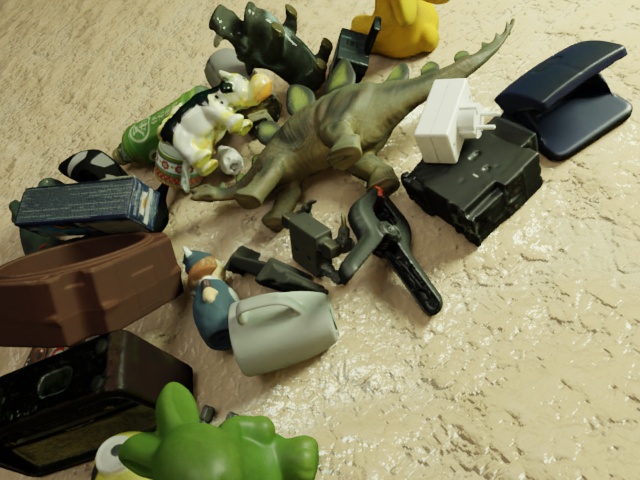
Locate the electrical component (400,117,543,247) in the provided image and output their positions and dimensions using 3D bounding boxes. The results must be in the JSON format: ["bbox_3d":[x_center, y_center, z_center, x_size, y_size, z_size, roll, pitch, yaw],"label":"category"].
[{"bbox_3d":[0.177,-0.076,0.602,0.134,0.058,0.115,-45,51,-7],"label":"electrical component"}]

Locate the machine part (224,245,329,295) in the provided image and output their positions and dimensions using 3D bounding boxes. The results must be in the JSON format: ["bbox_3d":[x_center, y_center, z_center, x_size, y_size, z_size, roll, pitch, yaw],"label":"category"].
[{"bbox_3d":[-0.059,0.038,0.639,0.139,0.084,0.039,16,90,48],"label":"machine part"}]

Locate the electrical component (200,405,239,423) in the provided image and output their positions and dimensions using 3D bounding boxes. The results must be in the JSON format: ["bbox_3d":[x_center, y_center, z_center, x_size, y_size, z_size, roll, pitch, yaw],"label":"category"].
[{"bbox_3d":[-0.119,0.224,0.564,0.063,0.021,0.094,3,60,29],"label":"electrical component"}]

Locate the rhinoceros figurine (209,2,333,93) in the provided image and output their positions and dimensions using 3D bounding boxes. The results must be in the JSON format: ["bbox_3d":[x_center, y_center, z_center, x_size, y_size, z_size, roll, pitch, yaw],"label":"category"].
[{"bbox_3d":[-0.071,-0.287,0.799,0.112,0.190,0.073,-35,34,50],"label":"rhinoceros figurine"}]

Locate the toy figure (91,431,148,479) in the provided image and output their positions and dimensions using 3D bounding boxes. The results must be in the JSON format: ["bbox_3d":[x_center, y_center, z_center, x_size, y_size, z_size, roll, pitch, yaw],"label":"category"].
[{"bbox_3d":[-0.188,0.277,0.523,0.089,0.082,0.180,-39,50,30],"label":"toy figure"}]

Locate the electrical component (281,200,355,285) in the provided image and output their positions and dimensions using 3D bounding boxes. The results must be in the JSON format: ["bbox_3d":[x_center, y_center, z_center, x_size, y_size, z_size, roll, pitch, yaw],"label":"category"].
[{"bbox_3d":[-0.002,-0.002,0.634,0.045,0.078,0.102,-29,38,-28],"label":"electrical component"}]

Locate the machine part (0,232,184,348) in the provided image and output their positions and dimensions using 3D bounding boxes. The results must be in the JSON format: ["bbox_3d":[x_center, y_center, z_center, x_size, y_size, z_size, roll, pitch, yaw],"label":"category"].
[{"bbox_3d":[-0.292,0.053,0.665,0.202,0.087,0.201,-6,14,26],"label":"machine part"}]

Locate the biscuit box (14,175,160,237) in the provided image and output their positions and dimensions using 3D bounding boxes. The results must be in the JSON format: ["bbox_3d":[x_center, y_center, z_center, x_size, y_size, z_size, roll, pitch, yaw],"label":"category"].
[{"bbox_3d":[-0.327,-0.043,0.752,0.203,0.059,0.063,-2,71,20],"label":"biscuit box"}]

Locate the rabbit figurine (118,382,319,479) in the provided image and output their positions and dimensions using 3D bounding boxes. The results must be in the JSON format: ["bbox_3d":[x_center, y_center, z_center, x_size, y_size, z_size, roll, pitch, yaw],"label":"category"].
[{"bbox_3d":[-0.087,0.187,0.457,0.159,0.170,0.121,28,71,22],"label":"rabbit figurine"}]

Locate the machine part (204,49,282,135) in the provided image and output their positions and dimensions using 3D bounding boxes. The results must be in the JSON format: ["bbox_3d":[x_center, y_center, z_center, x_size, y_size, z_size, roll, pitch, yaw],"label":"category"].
[{"bbox_3d":[-0.127,-0.242,0.867,0.079,0.079,0.243,-36,48,0],"label":"machine part"}]

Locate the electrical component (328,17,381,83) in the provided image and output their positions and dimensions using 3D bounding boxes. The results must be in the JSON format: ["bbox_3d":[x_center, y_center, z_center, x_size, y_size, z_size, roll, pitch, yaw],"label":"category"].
[{"bbox_3d":[0.046,-0.262,0.765,0.048,0.119,0.075,13,59,-8],"label":"electrical component"}]

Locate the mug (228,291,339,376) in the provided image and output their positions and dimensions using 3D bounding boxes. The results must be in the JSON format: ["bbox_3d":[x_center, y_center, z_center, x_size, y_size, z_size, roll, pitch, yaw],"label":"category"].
[{"bbox_3d":[-0.038,0.086,0.571,0.107,0.109,0.081,-14,46,2],"label":"mug"}]

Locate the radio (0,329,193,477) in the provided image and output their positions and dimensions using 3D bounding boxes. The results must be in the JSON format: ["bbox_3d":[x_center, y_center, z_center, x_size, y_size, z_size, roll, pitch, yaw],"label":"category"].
[{"bbox_3d":[-0.269,0.186,0.596,0.230,0.131,0.073,-23,49,12],"label":"radio"}]

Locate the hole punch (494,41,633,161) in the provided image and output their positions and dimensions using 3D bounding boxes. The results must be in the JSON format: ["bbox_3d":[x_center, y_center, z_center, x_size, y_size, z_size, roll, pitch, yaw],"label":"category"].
[{"bbox_3d":[0.268,-0.169,0.603,0.142,0.092,0.116,-37,45,4],"label":"hole punch"}]

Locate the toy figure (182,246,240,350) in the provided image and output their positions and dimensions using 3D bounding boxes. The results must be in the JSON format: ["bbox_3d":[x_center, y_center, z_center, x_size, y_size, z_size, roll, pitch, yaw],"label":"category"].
[{"bbox_3d":[-0.134,0.065,0.660,0.064,0.058,0.155,-64,36,32],"label":"toy figure"}]

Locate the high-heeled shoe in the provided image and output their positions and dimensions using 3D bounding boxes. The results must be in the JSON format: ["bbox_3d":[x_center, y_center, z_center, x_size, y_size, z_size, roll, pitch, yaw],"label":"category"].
[{"bbox_3d":[-0.335,-0.060,0.833,0.249,0.086,0.145,7,55,21],"label":"high-heeled shoe"}]

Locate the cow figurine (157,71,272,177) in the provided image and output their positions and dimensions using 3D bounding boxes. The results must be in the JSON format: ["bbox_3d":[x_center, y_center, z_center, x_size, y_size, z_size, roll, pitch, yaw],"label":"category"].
[{"bbox_3d":[-0.146,-0.181,0.755,0.098,0.068,0.167,41,89,7],"label":"cow figurine"}]

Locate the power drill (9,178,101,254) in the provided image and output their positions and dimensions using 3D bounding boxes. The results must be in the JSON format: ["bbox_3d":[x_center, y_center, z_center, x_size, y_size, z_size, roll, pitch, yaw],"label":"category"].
[{"bbox_3d":[-0.423,-0.003,0.857,0.232,0.085,0.207,-33,56,7],"label":"power drill"}]

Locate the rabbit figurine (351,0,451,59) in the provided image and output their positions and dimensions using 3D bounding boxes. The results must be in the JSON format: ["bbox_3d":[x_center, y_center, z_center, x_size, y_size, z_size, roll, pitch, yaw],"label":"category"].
[{"bbox_3d":[0.102,-0.345,0.759,0.122,0.173,0.163,-33,44,-2],"label":"rabbit figurine"}]

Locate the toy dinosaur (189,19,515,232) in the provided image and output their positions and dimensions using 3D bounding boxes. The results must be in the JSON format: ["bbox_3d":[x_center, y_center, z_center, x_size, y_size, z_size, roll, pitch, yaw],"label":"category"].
[{"bbox_3d":[0.033,-0.146,0.695,0.472,0.105,0.199,-18,51,16],"label":"toy dinosaur"}]
